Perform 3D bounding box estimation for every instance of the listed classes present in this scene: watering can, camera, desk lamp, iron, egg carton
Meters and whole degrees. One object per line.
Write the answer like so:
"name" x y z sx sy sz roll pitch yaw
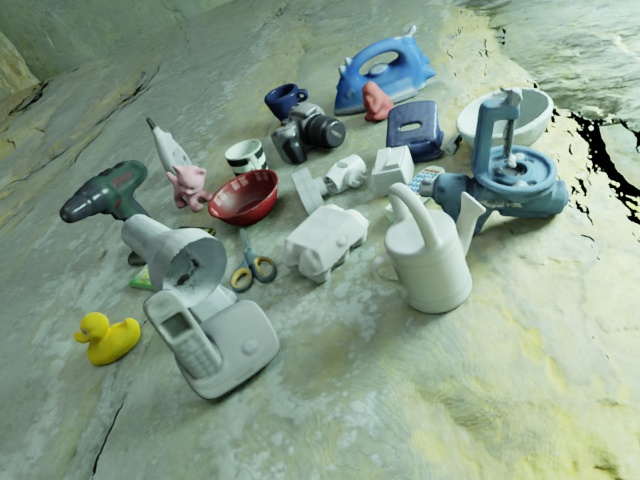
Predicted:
"watering can" 0.146 -0.003 0.792 0.173 0.194 0.100 -43 39 -22
"camera" -0.021 -0.245 1.285 0.143 0.101 0.136 -42 38 -21
"desk lamp" -0.226 0.057 0.931 0.202 0.214 0.118 18 54 45
"iron" 0.131 -0.397 1.347 0.258 0.142 0.118 -18 36 11
"egg carton" 0.009 0.003 0.978 0.107 0.070 0.150 18 54 45

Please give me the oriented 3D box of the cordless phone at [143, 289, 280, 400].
"cordless phone" -0.155 0.126 0.823 0.148 0.185 0.093 -35 36 -12

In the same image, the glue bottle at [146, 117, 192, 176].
"glue bottle" -0.382 -0.231 1.429 0.037 0.173 0.078 -9 39 23

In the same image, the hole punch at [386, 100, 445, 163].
"hole punch" 0.185 -0.211 1.121 0.108 0.091 0.101 -6 40 26

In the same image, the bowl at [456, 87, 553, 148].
"bowl" 0.333 -0.201 1.031 0.167 0.075 0.167 -17 36 13

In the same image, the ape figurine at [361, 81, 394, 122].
"ape figurine" 0.121 -0.315 1.292 0.076 0.092 0.078 -12 38 19

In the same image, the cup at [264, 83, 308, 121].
"cup" -0.070 -0.332 1.430 0.117 0.095 0.092 -3 42 30

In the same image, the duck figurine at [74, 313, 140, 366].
"duck figurine" -0.377 0.161 1.003 0.104 0.086 0.077 -28 35 -3

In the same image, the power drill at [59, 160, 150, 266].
"power drill" -0.409 -0.051 1.187 0.075 0.209 0.230 -7 40 25

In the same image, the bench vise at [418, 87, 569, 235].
"bench vise" 0.244 -0.104 0.838 0.207 0.220 0.121 -20 36 8

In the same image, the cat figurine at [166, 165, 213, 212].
"cat figurine" -0.301 -0.130 1.298 0.127 0.118 0.067 12 50 41
